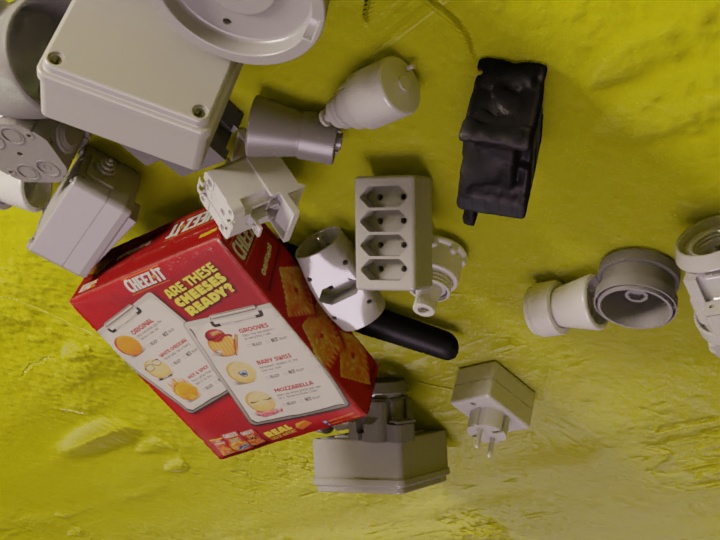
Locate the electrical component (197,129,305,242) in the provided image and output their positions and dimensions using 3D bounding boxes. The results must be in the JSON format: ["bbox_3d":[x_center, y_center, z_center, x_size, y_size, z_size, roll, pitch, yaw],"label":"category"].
[{"bbox_3d":[-0.082,-0.058,0.801,0.081,0.064,0.042,56,151,17],"label":"electrical component"}]

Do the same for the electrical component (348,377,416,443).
[{"bbox_3d":[0.020,0.136,1.053,0.058,0.057,0.078,-2,180,-39],"label":"electrical component"}]

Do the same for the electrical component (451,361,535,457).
[{"bbox_3d":[0.122,0.137,1.007,0.047,0.076,0.066,-18,134,42],"label":"electrical component"}]

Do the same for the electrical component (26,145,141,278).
[{"bbox_3d":[-0.216,-0.050,0.869,0.061,0.061,0.096,30,119,-21],"label":"electrical component"}]

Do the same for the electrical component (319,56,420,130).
[{"bbox_3d":[0.004,-0.112,0.713,0.078,0.040,0.040,-17,135,42],"label":"electrical component"}]

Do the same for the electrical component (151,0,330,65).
[{"bbox_3d":[-0.064,-0.179,0.623,0.108,0.060,0.108,12,148,8],"label":"electrical component"}]

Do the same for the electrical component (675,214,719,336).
[{"bbox_3d":[0.253,-0.002,0.744,0.058,0.078,0.057,-12,119,38],"label":"electrical component"}]

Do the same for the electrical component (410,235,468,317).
[{"bbox_3d":[0.057,0.007,0.851,0.048,0.062,0.048,12,148,8],"label":"electrical component"}]

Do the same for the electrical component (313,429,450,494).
[{"bbox_3d":[0.023,0.198,1.124,0.109,0.056,0.109,-5,175,31],"label":"electrical component"}]

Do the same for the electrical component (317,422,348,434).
[{"bbox_3d":[-0.024,0.143,1.115,0.055,0.048,0.066,-15,137,29],"label":"electrical component"}]

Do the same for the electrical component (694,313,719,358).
[{"bbox_3d":[0.287,0.038,0.799,0.057,0.058,0.078,32,145,-28],"label":"electrical component"}]

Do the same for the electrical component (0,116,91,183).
[{"bbox_3d":[-0.251,-0.108,0.826,0.080,0.051,0.080,12,148,7],"label":"electrical component"}]

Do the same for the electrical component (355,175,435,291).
[{"bbox_3d":[0.033,-0.028,0.807,0.047,0.083,0.076,0,-177,24],"label":"electrical component"}]

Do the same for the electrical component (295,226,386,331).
[{"bbox_3d":[0.000,0.000,0.878,0.079,0.043,0.077,-25,114,14],"label":"electrical component"}]

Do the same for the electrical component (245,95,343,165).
[{"bbox_3d":[-0.045,-0.096,0.761,0.065,0.044,0.044,10,148,1],"label":"electrical component"}]

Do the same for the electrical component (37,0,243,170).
[{"bbox_3d":[-0.132,-0.134,0.678,0.109,0.108,0.056,20,151,-5],"label":"electrical component"}]

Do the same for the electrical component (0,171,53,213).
[{"bbox_3d":[-0.295,-0.072,0.907,0.055,0.045,0.045,5,146,19],"label":"electrical component"}]

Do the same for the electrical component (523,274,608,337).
[{"bbox_3d":[0.164,0.029,0.853,0.055,0.045,0.045,-11,139,37],"label":"electrical component"}]
